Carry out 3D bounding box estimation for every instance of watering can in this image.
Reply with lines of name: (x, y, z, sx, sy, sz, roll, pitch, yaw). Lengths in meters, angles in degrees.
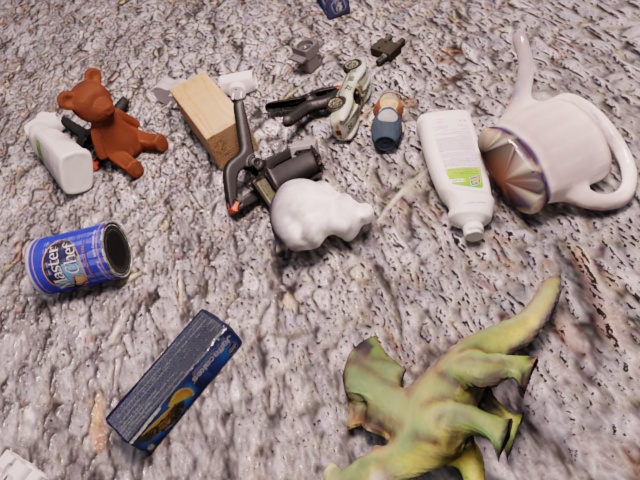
watering can: (0.352, -0.182, 0.835, 0.226, 0.102, 0.352, -25, 70, -15)

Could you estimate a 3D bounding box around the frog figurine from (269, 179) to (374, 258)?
frog figurine: (0.003, -0.042, 0.840, 0.159, 0.120, 0.140, -5, 33, 25)

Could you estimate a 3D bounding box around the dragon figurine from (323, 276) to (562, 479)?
dragon figurine: (0.137, 0.179, 0.656, 0.243, 0.119, 0.418, 13, 49, 32)
